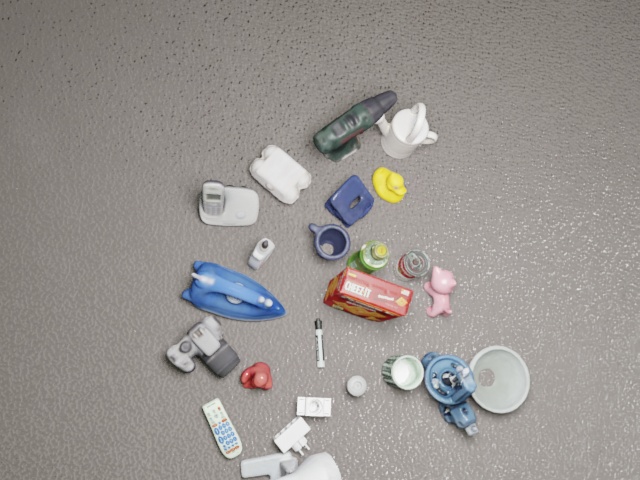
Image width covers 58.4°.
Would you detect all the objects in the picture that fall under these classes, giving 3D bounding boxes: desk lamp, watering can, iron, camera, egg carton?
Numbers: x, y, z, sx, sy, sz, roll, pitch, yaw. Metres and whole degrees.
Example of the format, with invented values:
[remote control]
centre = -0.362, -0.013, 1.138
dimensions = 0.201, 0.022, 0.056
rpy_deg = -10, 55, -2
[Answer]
[desk lamp]
centre = -0.066, 0.541, 1.263
dimensions = 0.203, 0.213, 0.118
rpy_deg = -7, 80, -11
[watering can]
centre = 0.224, -0.291, 1.496
dimensions = 0.173, 0.194, 0.101
rpy_deg = -7, 80, -11
[iron]
centre = -0.192, 0.129, 1.361
dimensions = 0.258, 0.141, 0.119
rpy_deg = 19, 76, -6
[camera]
centre = -0.265, 0.267, 1.341
dimensions = 0.143, 0.100, 0.137
rpy_deg = -43, 88, -15
[egg carton]
centre = -0.102, -0.168, 1.475
dimensions = 0.150, 0.069, 0.107
rpy_deg = 39, 75, -1

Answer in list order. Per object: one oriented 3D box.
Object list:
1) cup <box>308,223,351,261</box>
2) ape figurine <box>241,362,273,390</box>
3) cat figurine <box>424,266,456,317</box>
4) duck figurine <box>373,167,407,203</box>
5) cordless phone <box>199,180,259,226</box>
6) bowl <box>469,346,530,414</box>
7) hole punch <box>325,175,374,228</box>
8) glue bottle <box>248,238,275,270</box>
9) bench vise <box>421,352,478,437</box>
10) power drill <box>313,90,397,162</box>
[cup]
centre = 0.013, 0.005, 1.448
dimensions = 0.118, 0.095, 0.092
rpy_deg = 37, 75, -1
[ape figurine]
centre = -0.144, 0.327, 1.355
dimensions = 0.078, 0.092, 0.076
rpy_deg = 38, 75, -1
[cat figurine]
centre = 0.315, 0.131, 1.466
dimensions = 0.067, 0.117, 0.128
rpy_deg = -5, 80, -11
[duck figurine]
centre = 0.189, -0.153, 1.517
dimensions = 0.077, 0.086, 0.104
rpy_deg = -37, 87, -15
[cordless phone]
centre = -0.218, -0.097, 1.380
dimensions = 0.148, 0.185, 0.094
rpy_deg = -1, 79, -10
[bowl]
centre = 0.444, 0.355, 1.466
dimensions = 0.167, 0.074, 0.167
rpy_deg = 2, 78, -10
[hole punch]
centre = 0.083, -0.100, 1.484
dimensions = 0.101, 0.091, 0.109
rpy_deg = 43, 75, 1
[glue bottle]
centre = -0.137, 0.025, 1.376
dimensions = 0.037, 0.173, 0.078
rpy_deg = 35, 75, -1
[bench vise]
centre = 0.341, 0.361, 1.371
dimensions = 0.121, 0.219, 0.207
rpy_deg = -41, 88, -15
[power drill]
centre = 0.079, -0.282, 1.460
dimensions = 0.230, 0.208, 0.075
rpy_deg = -34, 86, -15
